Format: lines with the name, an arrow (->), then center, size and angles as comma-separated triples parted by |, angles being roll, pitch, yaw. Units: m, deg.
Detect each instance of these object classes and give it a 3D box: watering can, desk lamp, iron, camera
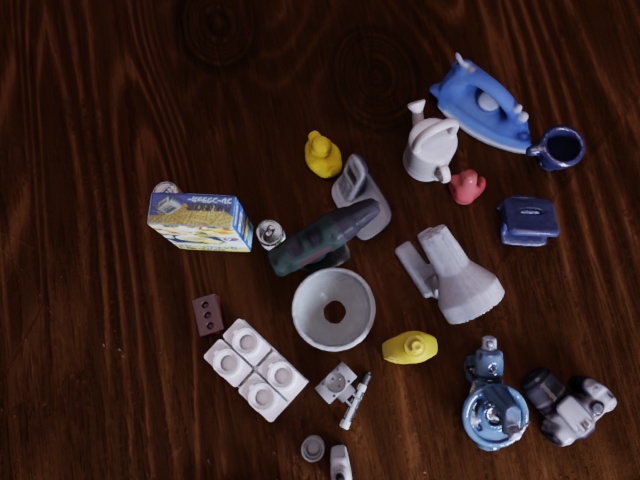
watering can -> 0.224, -0.203, 1.170 | 0.101, 0.194, 0.172 | -42, 79, -7
desk lamp -> 0.241, 0.061, 1.099 | 0.118, 0.213, 0.203 | -32, 78, -5
iron -> 0.364, -0.292, 1.213 | 0.258, 0.141, 0.119 | 40, 81, 10
camera -> 0.467, 0.302, 1.096 | 0.143, 0.101, 0.136 | -39, 79, -7

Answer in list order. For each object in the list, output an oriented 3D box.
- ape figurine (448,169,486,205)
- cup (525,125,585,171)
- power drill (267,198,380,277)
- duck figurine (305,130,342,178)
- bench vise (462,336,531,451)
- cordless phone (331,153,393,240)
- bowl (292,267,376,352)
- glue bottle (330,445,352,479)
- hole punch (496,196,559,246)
ape figurine -> 0.309, -0.119, 1.200 | 0.077, 0.092, 0.076 | 24, 79, 7
cup -> 0.483, -0.182, 1.208 | 0.117, 0.095, 0.092 | -8, 77, 0
power drill -> 0.010, 0.004, 1.122 | 0.229, 0.208, 0.075 | -29, 78, -5
duck figurine -> 0.006, -0.188, 1.228 | 0.077, 0.086, 0.104 | -29, 78, -5
bench vise -> 0.309, 0.285, 1.043 | 0.121, 0.220, 0.207 | -18, 77, -2
cordless phone -> 0.087, -0.089, 1.152 | 0.094, 0.185, 0.147 | -33, 78, -5
bowl -> 0.028, 0.143, 1.158 | 0.167, 0.075, 0.167 | 0, 77, 2
glue bottle -> 0.037, 0.423, 1.044 | 0.037, 0.173, 0.078 | -10, 77, 0
hole punch -> 0.427, -0.045, 1.181 | 0.108, 0.091, 0.101 | 2, 77, 2
